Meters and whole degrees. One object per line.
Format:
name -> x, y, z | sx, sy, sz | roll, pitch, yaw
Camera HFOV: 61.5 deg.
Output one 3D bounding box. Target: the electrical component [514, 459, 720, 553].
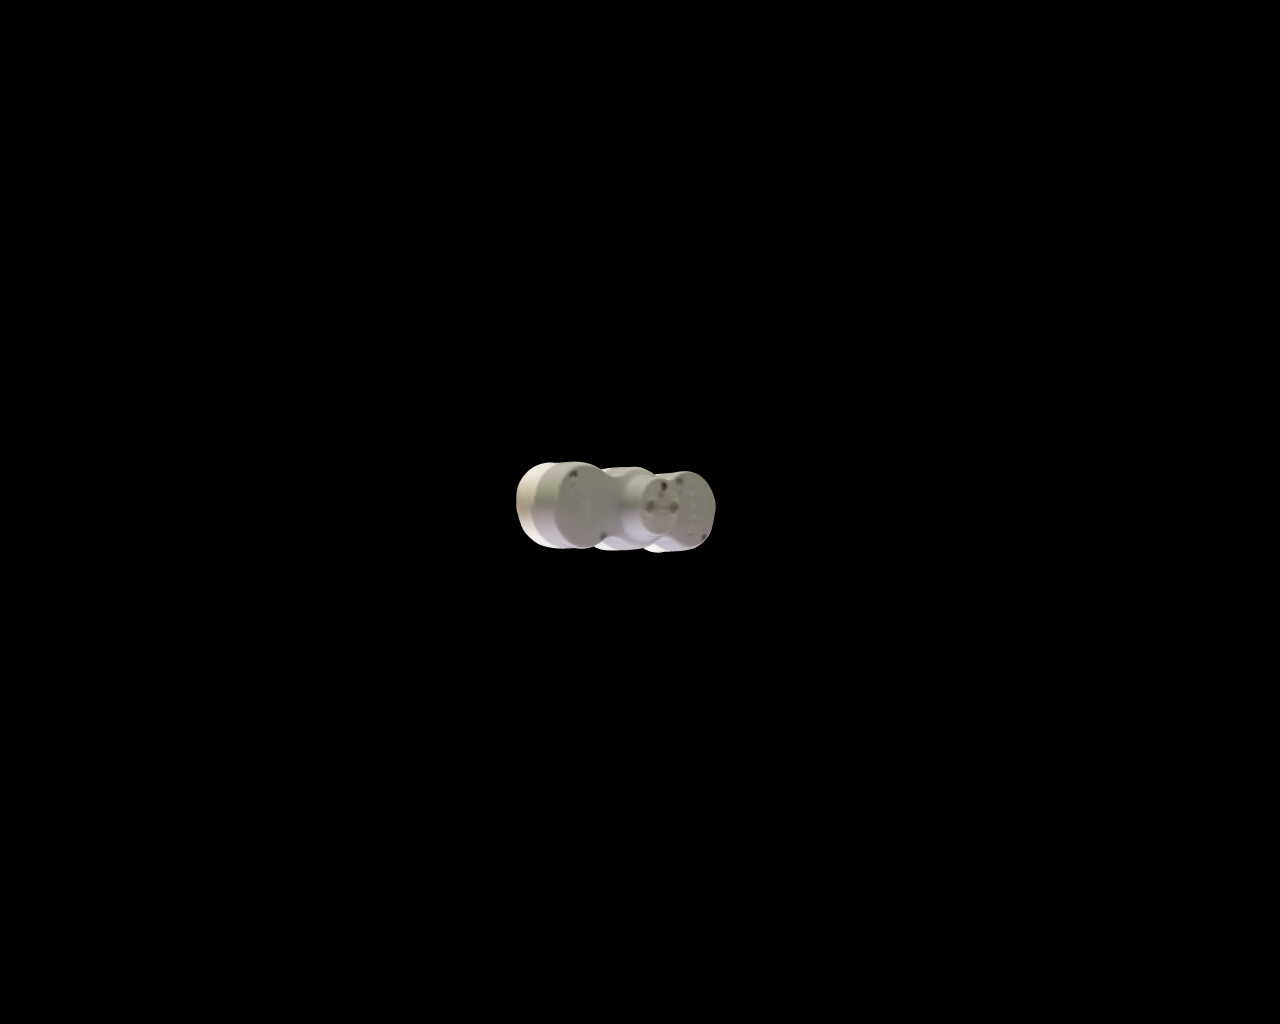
electrical component -> 0.001, -0.003, 0.650 | 0.138, 0.052, 0.073 | 4, -6, -43
